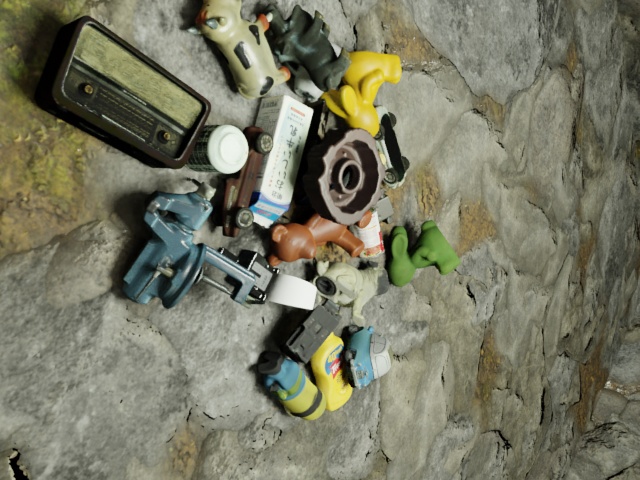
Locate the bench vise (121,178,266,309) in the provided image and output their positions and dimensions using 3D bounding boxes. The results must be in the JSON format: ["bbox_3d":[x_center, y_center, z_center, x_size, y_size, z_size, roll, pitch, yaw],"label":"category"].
[{"bbox_3d":[-0.195,0.029,0.876,0.240,0.129,0.223,34,79,-24],"label":"bench vise"}]

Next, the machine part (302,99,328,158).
[{"bbox_3d":[-0.021,-0.215,1.061,0.039,0.084,0.139,41,58,-41],"label":"machine part"}]

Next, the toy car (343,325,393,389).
[{"bbox_3d":[0.111,0.257,1.203,0.162,0.103,0.109,-65,144,-69],"label":"toy car"}]

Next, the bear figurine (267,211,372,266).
[{"bbox_3d":[-0.006,-0.005,1.070,0.196,0.132,0.120,-35,146,-44],"label":"bear figurine"}]

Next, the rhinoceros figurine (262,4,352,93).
[{"bbox_3d":[-0.027,-0.358,0.985,0.190,0.112,0.073,48,14,-1],"label":"rhinoceros figurine"}]

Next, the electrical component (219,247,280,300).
[{"bbox_3d":[-0.137,0.055,1.002,0.119,0.048,0.075,46,63,-40],"label":"electrical component"}]

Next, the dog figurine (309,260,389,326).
[{"bbox_3d":[0.071,0.080,1.191,0.190,0.121,0.172,-49,131,-46],"label":"dog figurine"}]

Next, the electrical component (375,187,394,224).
[{"bbox_3d":[0.141,-0.075,1.265,0.078,0.045,0.102,-33,119,-5],"label":"electrical component"}]

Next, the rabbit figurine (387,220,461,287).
[{"bbox_3d":[0.232,0.041,1.306,0.170,0.121,0.159,-34,99,9],"label":"rabbit figurine"}]

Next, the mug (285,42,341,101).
[{"bbox_3d":[-0.018,-0.334,1.049,0.109,0.081,0.107,23,85,-20],"label":"mug"}]

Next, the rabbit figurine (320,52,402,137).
[{"bbox_3d":[0.088,-0.300,1.126,0.162,0.122,0.173,-8,102,-40],"label":"rabbit figurine"}]

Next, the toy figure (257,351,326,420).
[{"bbox_3d":[-0.055,0.300,1.086,0.082,0.089,0.180,-46,127,-22],"label":"toy figure"}]

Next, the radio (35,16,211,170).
[{"bbox_3d":[-0.286,-0.205,0.798,0.229,0.073,0.131,30,75,-42],"label":"radio"}]

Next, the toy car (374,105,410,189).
[{"bbox_3d":[0.156,-0.214,1.251,0.073,0.056,0.201,-47,127,-37],"label":"toy car"}]

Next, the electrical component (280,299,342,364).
[{"bbox_3d":[-0.016,0.182,1.078,0.058,0.115,0.134,42,71,-1],"label":"electrical component"}]

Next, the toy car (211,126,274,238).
[{"bbox_3d":[-0.141,-0.105,0.947,0.053,0.089,0.202,22,82,-45],"label":"toy car"}]

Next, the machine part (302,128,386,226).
[{"bbox_3d":[0.046,-0.118,0.996,0.179,0.056,0.179,-11,107,-42],"label":"machine part"}]

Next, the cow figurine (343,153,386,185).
[{"bbox_3d":[0.078,-0.142,1.178,0.098,0.068,0.167,42,65,-33],"label":"cow figurine"}]

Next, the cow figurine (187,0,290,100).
[{"bbox_3d":[-0.143,-0.335,0.922,0.127,0.086,0.194,-49,128,-35],"label":"cow figurine"}]

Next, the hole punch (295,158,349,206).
[{"bbox_3d":[0.001,-0.126,1.073,0.142,0.116,0.092,-46,133,-30],"label":"hole punch"}]
